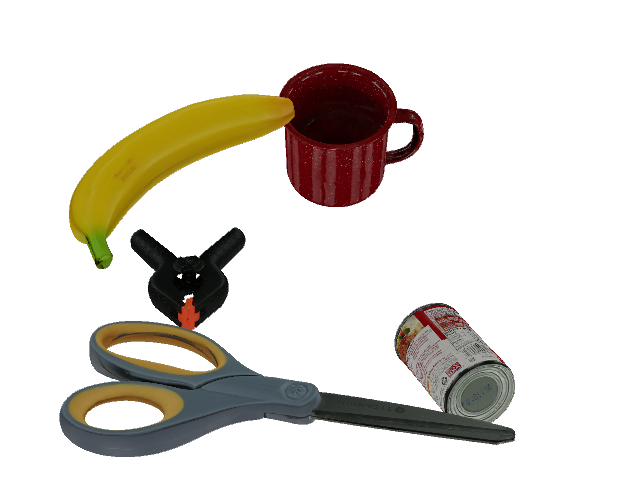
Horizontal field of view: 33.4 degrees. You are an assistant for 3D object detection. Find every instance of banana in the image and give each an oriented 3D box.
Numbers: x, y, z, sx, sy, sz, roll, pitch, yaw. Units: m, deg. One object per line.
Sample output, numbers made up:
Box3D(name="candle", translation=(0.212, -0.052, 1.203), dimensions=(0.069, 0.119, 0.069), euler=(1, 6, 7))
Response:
Box3D(name="banana", translation=(-0.099, -0.050, 0.699), dimensions=(0.070, 0.037, 0.197), euler=(34, 53, 16))

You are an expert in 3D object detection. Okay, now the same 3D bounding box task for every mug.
Box3D(name="mug", translation=(0.025, -0.082, 0.858), dimensions=(0.117, 0.093, 0.081), euler=(-5, -37, -4))

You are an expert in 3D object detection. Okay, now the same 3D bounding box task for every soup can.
Box3D(name="soup can", translation=(0.116, 0.108, 0.929), dimensions=(0.068, 0.068, 0.102), euler=(0, 26, -23))

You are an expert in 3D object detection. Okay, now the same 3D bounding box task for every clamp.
Box3D(name="clamp", translation=(-0.124, 0.032, 1.083), dimensions=(0.120, 0.039, 0.171), euler=(-11, 34, -11))

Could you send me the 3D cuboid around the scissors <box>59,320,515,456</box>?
Box3D(name="scissors", translation=(-0.026, 0.079, 0.465), dimensions=(0.202, 0.016, 0.096), euler=(16, 33, 23))
